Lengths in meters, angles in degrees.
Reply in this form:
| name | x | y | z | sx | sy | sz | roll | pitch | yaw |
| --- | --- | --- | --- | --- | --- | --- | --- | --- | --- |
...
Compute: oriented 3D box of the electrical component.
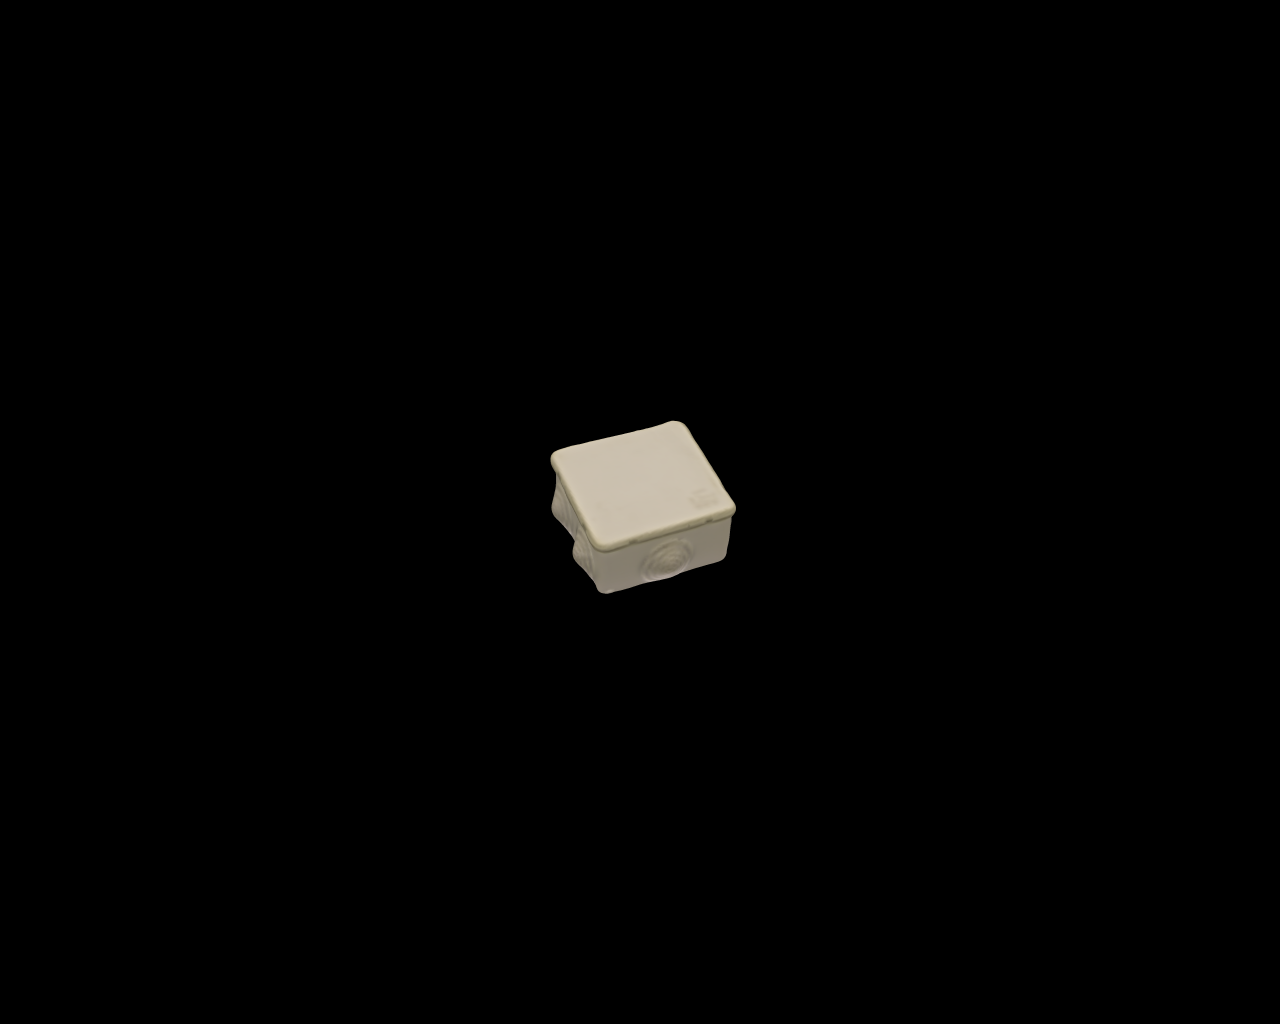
| name | x | y | z | sx | sy | sz | roll | pitch | yaw |
| --- | --- | --- | --- | --- | --- | --- | --- | --- | --- |
| electrical component | 0.001 | -0.003 | 0.650 | 0.100 | 0.048 | 0.100 | -15 | 47 | -15 |
